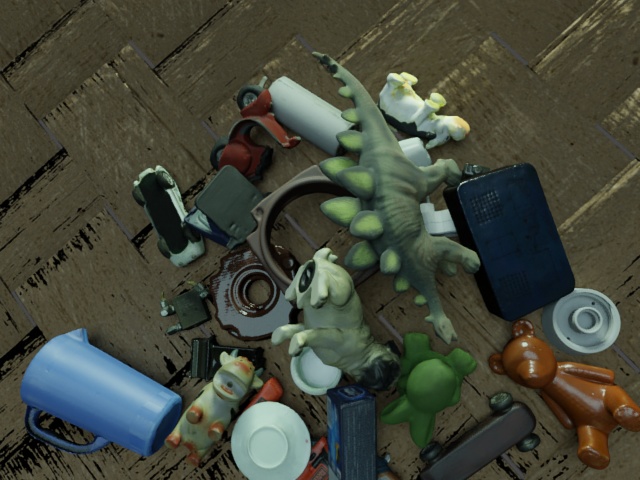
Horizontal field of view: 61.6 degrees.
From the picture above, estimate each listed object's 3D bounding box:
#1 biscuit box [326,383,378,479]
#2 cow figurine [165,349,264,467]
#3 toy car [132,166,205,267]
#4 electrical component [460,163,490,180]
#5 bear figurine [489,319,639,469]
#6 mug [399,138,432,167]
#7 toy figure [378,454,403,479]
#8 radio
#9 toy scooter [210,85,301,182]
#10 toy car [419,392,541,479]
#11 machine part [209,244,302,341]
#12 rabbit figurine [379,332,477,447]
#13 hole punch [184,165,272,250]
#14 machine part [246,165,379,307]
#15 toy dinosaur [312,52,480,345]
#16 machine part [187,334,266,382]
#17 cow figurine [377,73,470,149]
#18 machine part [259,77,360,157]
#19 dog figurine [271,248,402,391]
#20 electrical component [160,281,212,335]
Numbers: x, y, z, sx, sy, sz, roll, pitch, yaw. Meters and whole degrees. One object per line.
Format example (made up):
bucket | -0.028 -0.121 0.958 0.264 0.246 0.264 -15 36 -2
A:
biscuit box | 0.049 0.322 0.811 0.063 0.059 0.202 -5 101 -22
cow figurine | -0.163 0.263 0.869 0.085 0.127 0.194 35 123 0
toy car | -0.281 -0.045 0.994 0.073 0.056 0.202 -32 75 9
electrical component | 0.263 -0.110 0.912 0.094 0.063 0.021 14 82 12
bear figurine | 0.358 0.219 0.805 0.196 0.132 0.120 33 112 7
mug | 0.140 -0.117 0.919 0.107 0.081 0.109 -30 108 18
toy figure | 0.118 0.408 0.844 0.064 0.057 0.154 -28 73 -22
radio | 0.299 -0.001 0.849 0.131 0.073 0.229 -22 95 -1
toy scooter | -0.111 -0.172 0.961 0.135 0.075 0.183 33 112 7
toy car | 0.246 0.322 0.840 0.202 0.053 0.089 -35 87 -2
machine part | -0.108 0.091 0.940 0.179 0.056 0.179 -2 80 9
rabbit figurine | 0.154 0.219 0.814 0.121 0.170 0.159 31 85 13
hole punch | -0.165 -0.051 0.953 0.115 0.092 0.142 43 54 -14
machine part | -0.002 -0.003 0.870 0.201 0.087 0.201 -36 83 -5
toy dinosaur | 0.104 -0.072 0.794 0.198 0.105 0.471 -8 73 -25
machine part | -0.163 0.208 0.936 0.139 0.039 0.084 2 74 11
cow figurine | 0.174 -0.210 0.939 0.167 0.068 0.098 43 128 14
machine part | -0.017 -0.221 0.972 0.243 0.079 0.079 34 86 13
dog figurine | 0.048 0.120 0.787 0.190 0.121 0.172 21 93 -22
electrical component | -0.238 0.119 0.960 0.102 0.045 0.078 -19 76 5
